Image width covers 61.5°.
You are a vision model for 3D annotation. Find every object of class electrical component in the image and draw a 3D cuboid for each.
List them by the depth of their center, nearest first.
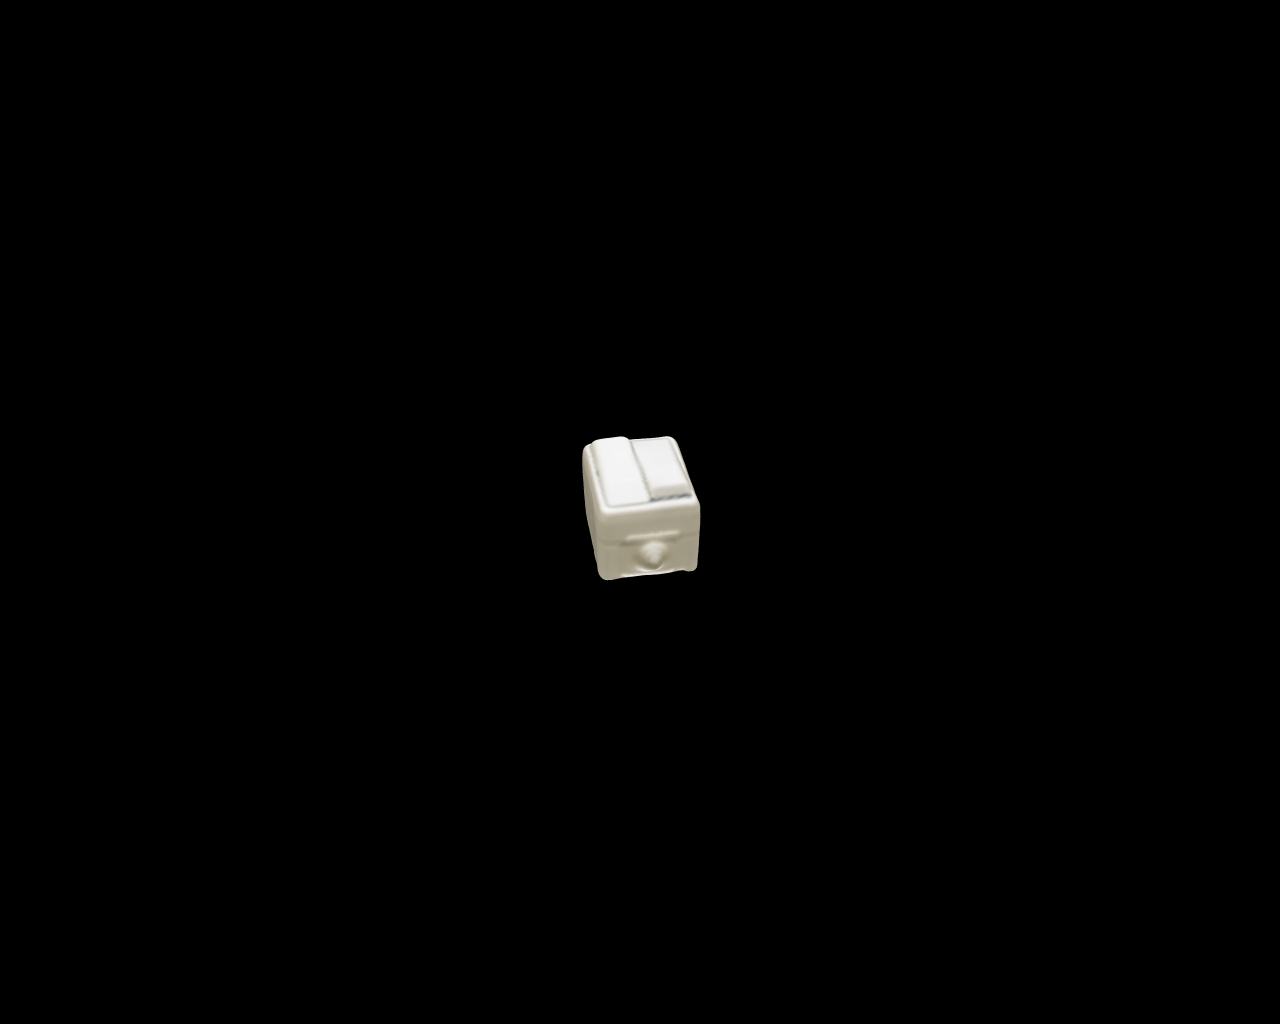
[{"bbox_3d":[0.001,-0.003,0.650,0.062,0.061,0.096,-6,37,-7],"label":"electrical component"}]
